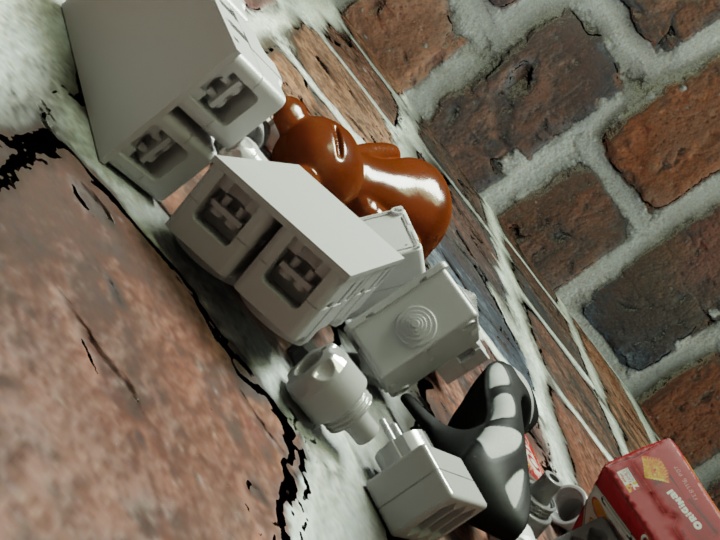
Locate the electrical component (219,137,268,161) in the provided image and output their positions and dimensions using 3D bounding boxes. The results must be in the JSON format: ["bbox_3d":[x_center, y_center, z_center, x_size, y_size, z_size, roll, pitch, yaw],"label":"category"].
[{"bbox_3d":[-0.083,-0.073,0.842,0.061,0.035,0.035,51,12,-26],"label":"electrical component"}]

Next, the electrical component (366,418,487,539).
[{"bbox_3d":[0.034,0.128,0.690,0.076,0.047,0.066,60,13,29],"label":"electrical component"}]

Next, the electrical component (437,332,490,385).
[{"bbox_3d":[0.072,0.057,1.011,0.089,0.056,0.050,52,13,-22],"label":"electrical component"}]

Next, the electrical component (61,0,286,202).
[{"bbox_3d":[-0.124,-0.141,0.703,0.060,0.105,0.186,42,17,-44],"label":"electrical component"}]

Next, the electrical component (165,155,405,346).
[{"bbox_3d":[-0.044,-0.015,0.707,0.105,0.060,0.186,42,11,6],"label":"electrical component"}]

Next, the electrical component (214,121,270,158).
[{"bbox_3d":[-0.100,-0.119,0.885,0.079,0.043,0.077,40,17,-47],"label":"electrical component"}]

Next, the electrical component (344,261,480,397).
[{"bbox_3d":[0.042,0.047,0.802,0.048,0.100,0.099,55,-3,18],"label":"electrical component"}]

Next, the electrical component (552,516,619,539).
[{"bbox_3d":[0.178,0.248,0.882,0.076,0.066,0.047,89,-24,-56],"label":"electrical component"}]

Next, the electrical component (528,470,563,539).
[{"bbox_3d":[0.137,0.189,0.867,0.048,0.062,0.048,33,18,-12],"label":"electrical component"}]

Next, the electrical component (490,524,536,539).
[{"bbox_3d":[0.115,0.204,0.819,0.035,0.035,0.061,49,11,-20],"label":"electrical component"}]

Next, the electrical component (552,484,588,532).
[{"bbox_3d":[0.219,0.249,1.080,0.065,0.044,0.044,49,12,-41],"label":"electrical component"}]

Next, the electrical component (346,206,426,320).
[{"bbox_3d":[0.000,0.000,0.848,0.061,0.096,0.061,-110,-172,-53],"label":"electrical component"}]

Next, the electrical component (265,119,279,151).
[{"bbox_3d":[-0.065,-0.119,1.018,0.055,0.045,0.045,51,12,-16],"label":"electrical component"}]

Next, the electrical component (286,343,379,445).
[{"bbox_3d":[-0.013,0.079,0.657,0.062,0.043,0.043,52,12,-16],"label":"electrical component"}]
